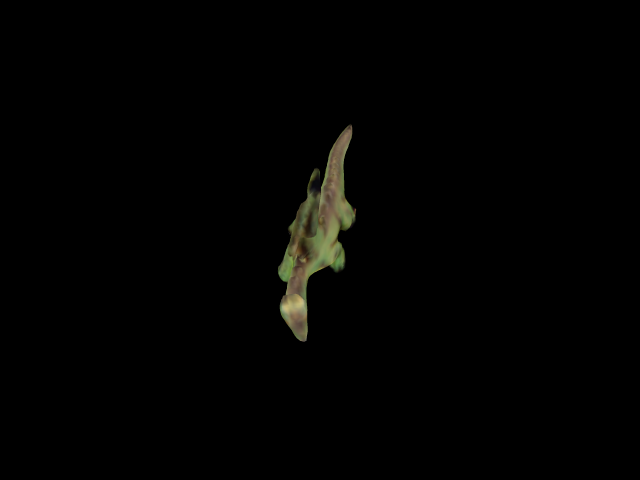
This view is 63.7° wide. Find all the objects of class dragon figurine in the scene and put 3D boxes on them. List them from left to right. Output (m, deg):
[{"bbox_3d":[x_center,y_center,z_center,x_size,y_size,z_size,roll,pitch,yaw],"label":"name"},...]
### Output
[{"bbox_3d":[0.003,-0.043,0.850,0.122,0.414,0.240,11,-11,2],"label":"dragon figurine"}]
